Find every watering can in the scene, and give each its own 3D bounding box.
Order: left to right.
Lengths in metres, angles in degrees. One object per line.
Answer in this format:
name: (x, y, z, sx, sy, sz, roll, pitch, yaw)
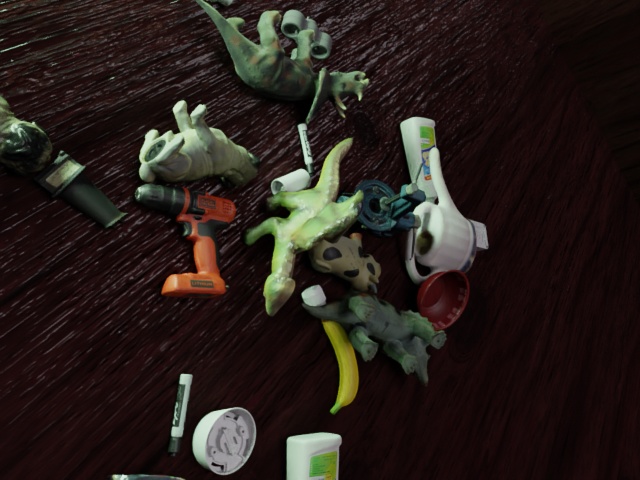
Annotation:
watering can: (0.319, -0.045, 1.331, 0.223, 0.104, 0.349, 18, 83, -36)

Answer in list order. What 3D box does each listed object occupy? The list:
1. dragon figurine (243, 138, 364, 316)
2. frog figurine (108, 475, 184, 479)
dragon figurine: (0.003, -0.048, 0.949, 0.120, 0.243, 0.415, 43, 73, -29)
frog figurine: (-0.235, 0.407, 0.693, 0.135, 0.122, 0.163, 45, 36, -47)
